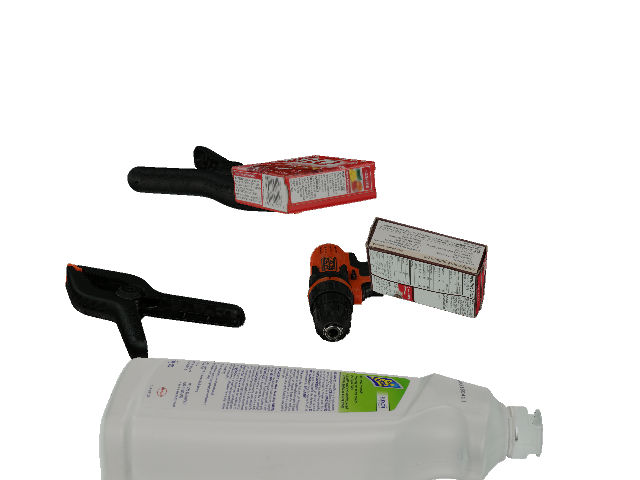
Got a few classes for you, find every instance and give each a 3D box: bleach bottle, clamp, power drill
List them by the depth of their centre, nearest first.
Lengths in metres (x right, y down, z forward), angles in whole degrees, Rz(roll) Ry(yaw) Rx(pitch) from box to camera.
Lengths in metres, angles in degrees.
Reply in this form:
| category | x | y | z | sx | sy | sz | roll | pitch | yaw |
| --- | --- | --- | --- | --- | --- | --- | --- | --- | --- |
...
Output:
| category | x | y | z | sx | sy | sz | roll | pitch | yaw |
| --- | --- | --- | --- | --- | --- | --- | --- | --- | --- |
| bleach bottle | 0.004 | 0.114 | 0.630 | 0.251 | 0.068 | 0.102 | 1 | 20 | 2 |
| clamp | -0.098 | -0.055 | 1.033 | 0.172 | 0.039 | 0.120 | 16 | 30 | 36 |
| clamp | -0.210 | 0.073 | 1.162 | 0.210 | 0.036 | 0.164 | 18 | 21 | 25 |
| power drill | 0.079 | 0.055 | 1.229 | 0.187 | 0.057 | 0.184 | -2 | 28 | -1 |

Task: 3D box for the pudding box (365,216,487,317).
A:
| category | x | y | z | sx | sy | sz | roll | pitch | yaw |
| --- | --- | --- | --- | --- | --- | --- | --- | --- | --- |
| pudding box | 0.102 | 0.027 | 1.027 | 0.113 | 0.039 | 0.090 | 13 | -29 | 14 |

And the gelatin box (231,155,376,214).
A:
| category | x | y | z | sx | sy | sz | roll | pitch | yaw |
| --- | --- | --- | --- | --- | --- | --- | --- | --- | --- |
| gelatin box | -0.013 | -0.043 | 0.769 | 0.073 | 0.030 | 0.089 | -10 | 12 | -27 |
